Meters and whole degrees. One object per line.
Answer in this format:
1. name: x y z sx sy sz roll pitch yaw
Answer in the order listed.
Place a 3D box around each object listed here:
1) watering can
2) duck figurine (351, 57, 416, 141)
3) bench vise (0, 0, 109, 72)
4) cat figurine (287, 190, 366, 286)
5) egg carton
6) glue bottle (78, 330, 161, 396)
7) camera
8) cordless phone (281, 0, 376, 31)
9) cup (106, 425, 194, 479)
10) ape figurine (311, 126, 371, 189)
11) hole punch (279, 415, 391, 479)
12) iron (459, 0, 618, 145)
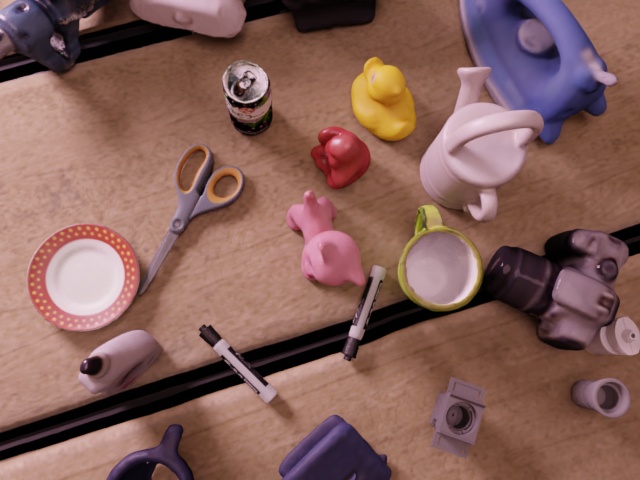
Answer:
1. watering can: 0.181 -0.112 0.656 0.101 0.194 0.173 -26 82 -7
2. duck figurine: 0.085 -0.180 0.717 0.077 0.086 0.104 -31 83 -8
3. bench vise: -0.302 -0.299 0.646 0.121 0.219 0.207 17 79 0
4. cat figurine: 0.006 0.002 0.663 0.067 0.117 0.128 -19 81 -6
5. egg carton: -0.164 -0.319 0.735 0.150 0.069 0.107 10 79 -2
6. glue bottle: -0.217 0.130 0.598 0.037 0.173 0.078 39 80 4
7. camera: 0.277 0.043 0.681 0.137 0.101 0.143 24 79 1
8. cordless phone: 0.019 -0.344 0.692 0.147 0.185 0.094 -15 81 -6
9. cup: -0.170 0.253 0.619 0.091 0.095 0.118 19 79 0
10. ape figurine: 0.027 -0.105 0.697 0.076 0.092 0.078 7 79 -2
11. hole punch: 0.019 0.261 0.631 0.109 0.091 0.101 -42 85 -9
12. iron: 0.265 -0.258 0.714 0.119 0.141 0.258 -31 83 -8
